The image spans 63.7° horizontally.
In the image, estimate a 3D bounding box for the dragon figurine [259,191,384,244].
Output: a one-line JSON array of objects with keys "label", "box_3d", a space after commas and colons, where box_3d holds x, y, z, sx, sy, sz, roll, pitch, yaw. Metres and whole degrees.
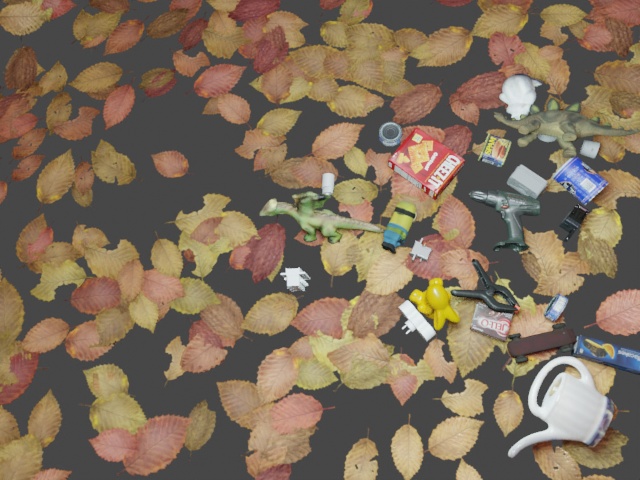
[{"label": "dragon figurine", "box_3d": [0.005, -0.086, 1.713, 0.410, 0.239, 0.124, 1, 69, 10]}]

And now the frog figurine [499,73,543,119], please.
[{"label": "frog figurine", "box_3d": [0.698, -0.502, 1.826, 0.138, 0.121, 0.160, 20, 84, 47]}]

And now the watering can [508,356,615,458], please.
[{"label": "watering can", "box_3d": [0.701, 0.514, 1.485, 0.225, 0.102, 0.351, 29, 77, 14]}]
